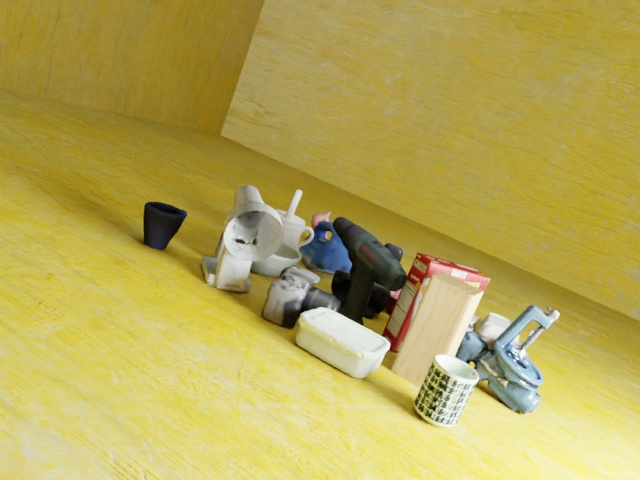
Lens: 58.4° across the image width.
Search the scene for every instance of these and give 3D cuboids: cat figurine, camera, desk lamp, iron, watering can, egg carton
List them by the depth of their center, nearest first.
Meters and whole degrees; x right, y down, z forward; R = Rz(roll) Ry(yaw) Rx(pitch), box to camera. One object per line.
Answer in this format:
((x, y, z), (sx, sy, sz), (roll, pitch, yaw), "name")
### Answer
((-0.030, 0.121, 1.171), (0.136, 0.101, 0.143), (23, 12, 9), "camera")
((-0.167, -0.001, 1.199), (0.118, 0.213, 0.202), (16, 13, -24), "desk lamp")
((0.471, 0.252, 1.517), (0.107, 0.069, 0.151), (24, 13, 15), "egg carton")
((-0.099, -0.050, 1.573), (0.173, 0.194, 0.100), (16, 13, -23), "watering can")
((0.015, 0.006, 1.646), (0.119, 0.141, 0.257), (15, 14, -27), "iron")
((0.003, -0.038, 1.871), (0.067, 0.118, 0.127), (17, 13, -17), "cat figurine")

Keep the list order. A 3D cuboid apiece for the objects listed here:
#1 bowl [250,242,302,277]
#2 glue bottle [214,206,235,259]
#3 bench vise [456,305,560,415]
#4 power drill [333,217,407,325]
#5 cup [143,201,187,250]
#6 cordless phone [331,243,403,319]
((-0.132, 0.044, 1.392), (0.167, 0.075, 0.167), (20, 12, -4), "bowl")
((-0.207, -0.027, 1.340), (0.037, 0.173, 0.078), (17, 13, -18), "glue bottle")
((0.371, 0.215, 1.153), (0.207, 0.220, 0.122), (23, 12, 11), "bench vise")
((0.079, 0.081, 1.270), (0.228, 0.208, 0.076), (31, 16, 39), "power drill")
((-0.352, -0.029, 1.293), (0.091, 0.095, 0.118), (26, 13, 22), "cup")
((0.114, 0.080, 1.387), (0.147, 0.185, 0.094), (22, 12, 5), "cordless phone")
